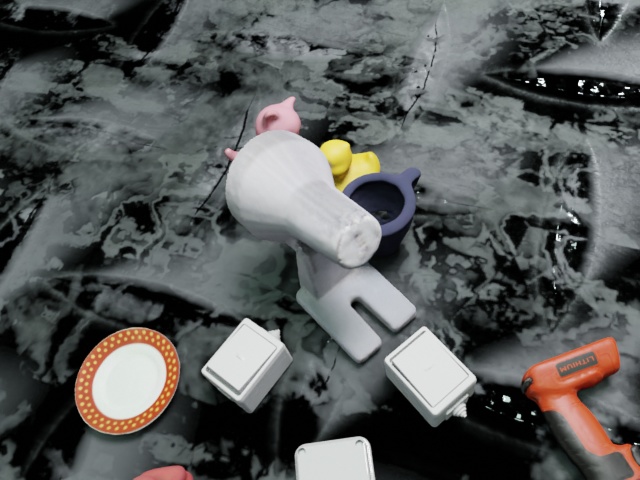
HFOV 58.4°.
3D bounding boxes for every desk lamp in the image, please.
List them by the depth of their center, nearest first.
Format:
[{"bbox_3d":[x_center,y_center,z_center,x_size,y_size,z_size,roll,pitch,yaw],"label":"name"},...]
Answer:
[{"bbox_3d":[0.006,0.002,0.635,0.118,0.214,0.202,-40,61,-14],"label":"desk lamp"}]

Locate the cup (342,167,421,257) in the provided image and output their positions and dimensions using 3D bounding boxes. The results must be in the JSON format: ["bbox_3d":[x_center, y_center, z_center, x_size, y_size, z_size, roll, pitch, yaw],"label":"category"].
[{"bbox_3d":[0.082,-0.031,0.712,0.118,0.095,0.091,-43,61,-15],"label":"cup"}]

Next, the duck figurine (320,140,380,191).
[{"bbox_3d":[0.028,-0.100,0.767,0.104,0.086,0.077,-20,58,-2],"label":"duck figurine"}]

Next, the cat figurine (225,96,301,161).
[{"bbox_3d":[-0.074,-0.136,0.788,0.128,0.118,0.067,-32,59,-9],"label":"cat figurine"}]

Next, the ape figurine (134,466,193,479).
[{"bbox_3d":[-0.167,0.264,0.581,0.076,0.092,0.078,30,69,24],"label":"ape figurine"}]
